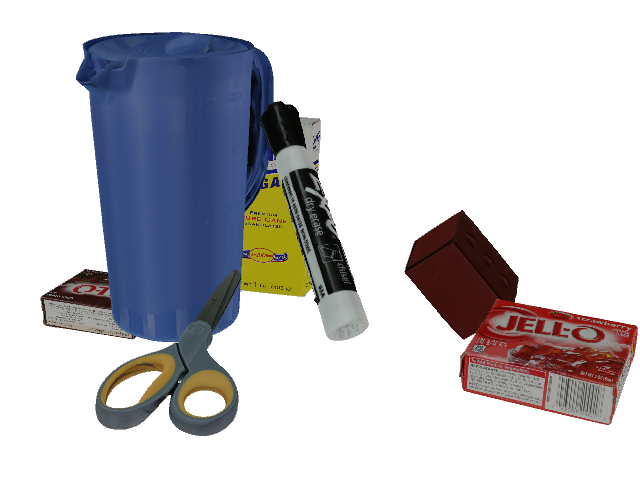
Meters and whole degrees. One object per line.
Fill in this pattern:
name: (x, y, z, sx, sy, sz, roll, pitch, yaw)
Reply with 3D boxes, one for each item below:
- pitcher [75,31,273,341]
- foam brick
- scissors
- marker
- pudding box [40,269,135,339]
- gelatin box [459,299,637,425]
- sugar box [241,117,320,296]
pitcher: (-0.113, -0.048, 0.879, 0.149, 0.243, 0.145, 0, 19, -3)
foam brick: (0.112, 0.028, 0.843, 0.051, 0.078, 0.053, -34, 15, 28)
scissors: (-0.070, 0.074, 0.720, 0.096, 0.016, 0.201, 17, 30, 23)
marker: (-0.005, -0.012, 0.481, 0.020, 0.121, 0.020, -14, -27, -8)
pudding box: (-0.229, 0.067, 1.149, 0.114, 0.039, 0.090, 5, 18, 19)
gelatin box: (0.135, 0.068, 0.629, 0.089, 0.030, 0.073, 11, 27, 22)
sugar box: (-0.051, -0.036, 1.071, 0.093, 0.176, 0.048, 5, 16, 11)
